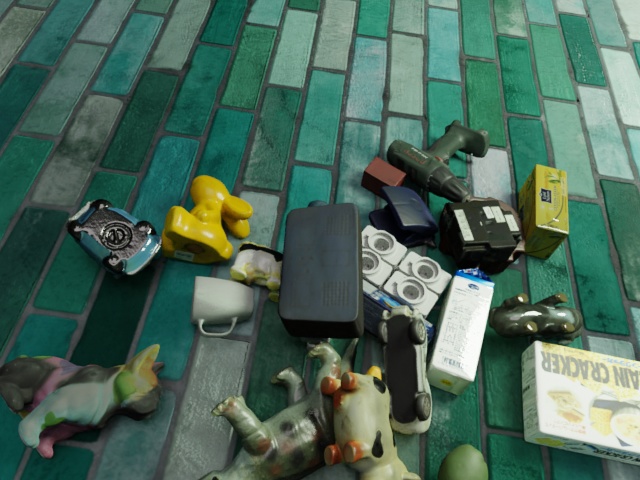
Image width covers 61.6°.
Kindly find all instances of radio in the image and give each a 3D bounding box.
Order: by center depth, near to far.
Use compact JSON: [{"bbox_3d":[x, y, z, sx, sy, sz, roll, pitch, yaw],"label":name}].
[{"bbox_3d":[0.005,0.049,0.905,0.131,0.073,0.230,-3,54,8],"label":"radio"}]

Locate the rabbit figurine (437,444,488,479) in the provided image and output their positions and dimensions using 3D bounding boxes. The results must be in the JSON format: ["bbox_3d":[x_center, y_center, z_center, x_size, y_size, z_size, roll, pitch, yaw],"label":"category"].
[{"bbox_3d":[0.215,0.385,0.766,0.159,0.121,0.170,-24,74,4],"label":"rabbit figurine"}]

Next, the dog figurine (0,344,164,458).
[{"bbox_3d":[-0.353,0.219,0.827,0.219,0.108,0.192,-29,61,-28],"label":"dog figurine"}]

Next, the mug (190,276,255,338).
[{"bbox_3d":[-0.168,0.116,0.930,0.107,0.080,0.110,3,49,-14],"label":"mug"}]

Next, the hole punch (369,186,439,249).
[{"bbox_3d":[0.173,-0.050,1.077,0.116,0.092,0.142,-13,54,-19],"label":"hole punch"}]

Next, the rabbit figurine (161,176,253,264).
[{"bbox_3d":[-0.210,-0.050,1.015,0.162,0.121,0.173,7,54,-8],"label":"rabbit figurine"}]

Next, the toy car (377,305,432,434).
[{"bbox_3d":[0.137,0.207,0.867,0.074,0.056,0.201,-8,79,30],"label":"toy car"}]

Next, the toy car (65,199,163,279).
[{"bbox_3d":[-0.370,0.007,0.967,0.162,0.103,0.109,31,59,3],"label":"toy car"}]

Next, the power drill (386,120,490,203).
[{"bbox_3d":[0.276,-0.170,1.159,0.207,0.085,0.232,-39,51,-24],"label":"power drill"}]

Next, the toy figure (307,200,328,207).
[{"bbox_3d":[0.000,-0.004,1.044,0.064,0.057,0.154,-1,60,0],"label":"toy figure"}]

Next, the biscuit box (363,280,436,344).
[{"bbox_3d":[0.101,0.129,0.948,0.203,0.062,0.059,33,20,16],"label":"biscuit box"}]

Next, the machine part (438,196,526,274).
[{"bbox_3d":[0.324,-0.013,1.085,0.179,0.056,0.179,3,55,-5],"label":"machine part"}]

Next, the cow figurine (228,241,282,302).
[{"bbox_3d":[-0.078,0.059,0.987,0.167,0.068,0.098,14,51,0],"label":"cow figurine"}]

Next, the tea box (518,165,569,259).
[{"bbox_3d":[0.457,-0.059,1.106,0.068,0.098,0.170,13,54,2],"label":"tea box"}]

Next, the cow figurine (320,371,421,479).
[{"bbox_3d":[0.073,0.291,0.766,0.127,0.085,0.195,13,59,-33],"label":"cow figurine"}]

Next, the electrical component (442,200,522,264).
[{"bbox_3d":[0.309,-0.015,1.015,0.134,0.058,0.115,-1,57,-9],"label":"electrical component"}]

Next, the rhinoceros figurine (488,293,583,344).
[{"bbox_3d":[0.389,0.147,0.946,0.190,0.112,0.073,5,57,-23],"label":"rhinoceros figurine"}]

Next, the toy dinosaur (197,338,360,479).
[{"bbox_3d":[-0.033,0.286,0.812,0.405,0.131,0.192,-24,78,-29],"label":"toy dinosaur"}]
